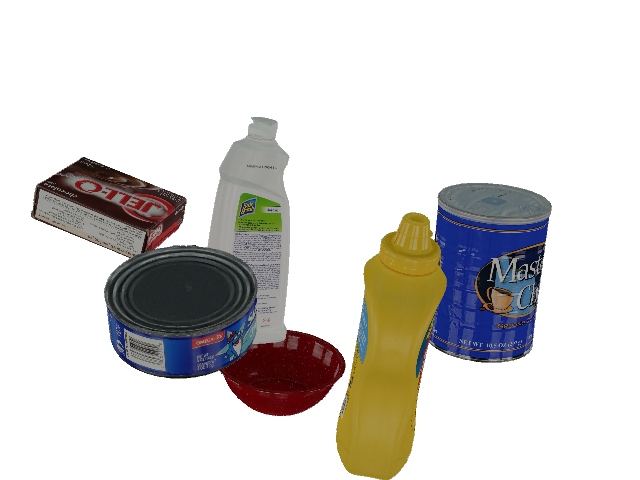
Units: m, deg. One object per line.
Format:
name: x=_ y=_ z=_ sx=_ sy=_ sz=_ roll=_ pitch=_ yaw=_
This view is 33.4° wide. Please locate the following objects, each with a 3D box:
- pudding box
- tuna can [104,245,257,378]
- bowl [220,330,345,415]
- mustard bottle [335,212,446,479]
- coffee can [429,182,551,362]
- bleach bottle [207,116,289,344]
pudding box: x=-0.191 y=-0.030 z=0.970 sx=0.113 sy=0.039 sz=0.090 roll=20 pitch=24 yaw=8
tuna can: x=-0.078 y=0.040 z=0.607 sx=0.086 sy=0.034 sz=0.086 roll=1 pitch=33 yaw=-1
bowl: x=-0.051 y=0.170 z=1.323 sx=0.162 sy=0.055 sz=0.162 roll=3 pitch=23 yaw=-2
mustard bottle: x=0.052 y=0.068 z=0.756 sx=0.058 sy=0.192 sz=0.096 roll=10 pitch=29 yaw=5
coffee can: x=0.154 y=0.028 z=0.990 sx=0.103 sy=0.140 sz=0.103 roll=3 pitch=20 yaw=-1
bleach bottle: x=-0.073 y=-0.011 z=1.189 sx=0.102 sy=0.251 sz=0.068 roll=0 pitch=18 yaw=-31
